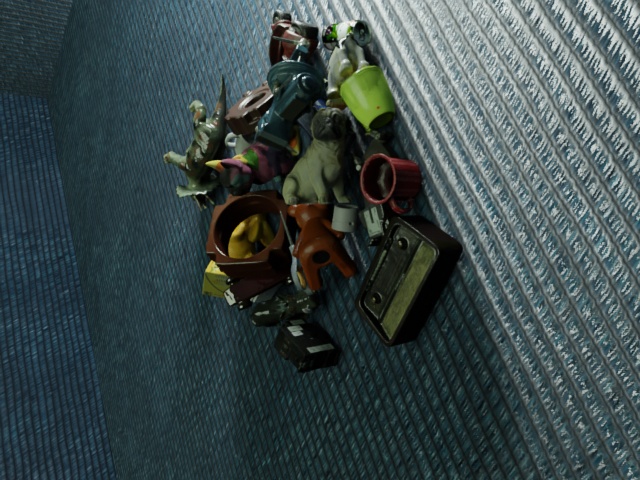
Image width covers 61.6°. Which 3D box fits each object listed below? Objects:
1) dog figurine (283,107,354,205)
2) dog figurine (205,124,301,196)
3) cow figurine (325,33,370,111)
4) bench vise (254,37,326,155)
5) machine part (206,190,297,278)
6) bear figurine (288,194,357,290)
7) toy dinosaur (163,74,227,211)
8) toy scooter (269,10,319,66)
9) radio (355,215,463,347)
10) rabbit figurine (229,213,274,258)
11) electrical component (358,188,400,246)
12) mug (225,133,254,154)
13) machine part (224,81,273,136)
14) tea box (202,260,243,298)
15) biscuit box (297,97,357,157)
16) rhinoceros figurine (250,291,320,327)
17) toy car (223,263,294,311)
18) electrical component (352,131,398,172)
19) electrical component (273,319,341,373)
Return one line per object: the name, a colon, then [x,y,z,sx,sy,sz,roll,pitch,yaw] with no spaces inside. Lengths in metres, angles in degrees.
dog figurine: [-0.014,-0.168,1.108,0.173,0.121,0.190,-1,95,28]
dog figurine: [-0.156,-0.199,1.268,0.109,0.219,0.191,7,98,48]
cow figurine: [0.042,-0.339,1.106,0.167,0.068,0.098,127,134,-64]
bench vise: [-0.062,-0.312,1.127,0.223,0.129,0.240,131,151,-61]
machine part: [-0.161,-0.014,1.291,0.202,0.087,0.201,-5,60,18]
bear figurine: [-0.004,-0.007,1.185,0.196,0.120,0.131,-103,-12,-54]
toy dinosaur: [-0.335,-0.267,1.581,0.192,0.131,0.404,45,122,25]
toy scooter: [-0.073,-0.454,1.264,0.184,0.075,0.135,45,125,44]
radio: [0.156,0.072,1.000,0.131,0.073,0.229,47,126,39]
rabbit figurine: [-0.196,-0.027,1.416,0.163,0.121,0.173,30,96,44]
electrical component: [0.116,-0.052,1.066,0.075,0.048,0.119,-31,67,48]
mug: [-0.196,-0.255,1.411,0.107,0.109,0.081,-42,65,60]
machine part: [-0.147,-0.321,1.298,0.180,0.179,0.056,12,143,51]
tea box: [-0.248,0.092,1.432,0.170,0.098,0.068,-97,17,-73]
biscuit box: [-0.001,-0.267,1.193,0.203,0.059,0.062,55,132,33]
rhinoceros figurine: [-0.080,0.155,1.271,0.190,0.112,0.073,-20,70,30]
toy car: [-0.141,0.099,1.318,0.202,0.053,0.089,-30,80,5]
electrical component: [0.109,-0.169,1.070,0.102,0.045,0.078,-51,52,40]
electrical component: [-0.035,0.235,1.218,0.134,0.115,0.058,42,119,42]
